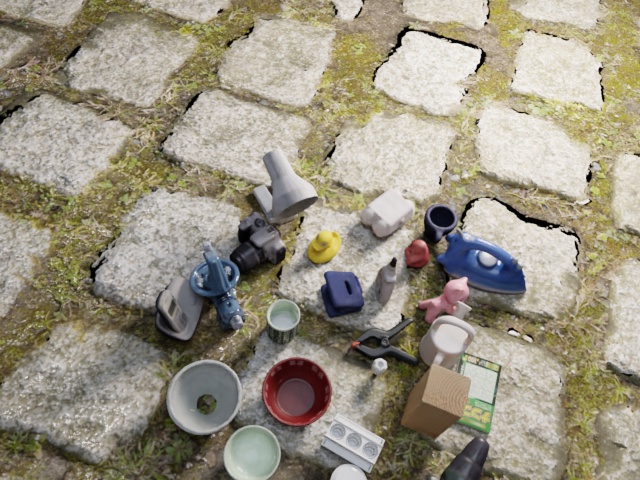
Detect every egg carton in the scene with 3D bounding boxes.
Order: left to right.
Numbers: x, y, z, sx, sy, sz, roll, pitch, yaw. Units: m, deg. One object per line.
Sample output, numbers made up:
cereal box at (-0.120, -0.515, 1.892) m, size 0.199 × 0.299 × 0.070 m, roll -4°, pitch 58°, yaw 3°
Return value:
egg carton at (0.192, -0.076, 1.611) m, size 0.150 × 0.069 × 0.107 m, roll -38°, pitch 70°, yaw -24°

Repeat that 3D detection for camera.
camera at (-0.177, 0.011, 1.500) m, size 0.137 × 0.101 × 0.143 m, roll -35°, pitch 69°, yaw -23°

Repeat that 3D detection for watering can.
watering can at (0.309, 0.226, 1.372) m, size 0.101 × 0.194 × 0.173 m, roll 9°, pitch 59°, yaw -1°

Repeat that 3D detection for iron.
iron at (0.450, 0.053, 1.522) m, size 0.258 × 0.141 × 0.119 m, roll 24°, pitch 60°, yaw 8°

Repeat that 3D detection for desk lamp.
desk lamp at (-0.100, -0.129, 1.526) m, size 0.118 × 0.213 × 0.203 m, roll -24°, pitch 65°, yaw -19°

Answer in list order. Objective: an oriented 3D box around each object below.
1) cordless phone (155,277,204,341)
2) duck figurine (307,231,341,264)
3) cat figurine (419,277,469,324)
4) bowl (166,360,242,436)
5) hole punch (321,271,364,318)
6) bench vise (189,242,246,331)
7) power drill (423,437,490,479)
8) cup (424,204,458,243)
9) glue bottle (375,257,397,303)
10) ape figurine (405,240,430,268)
cordless phone at (-0.338, 0.144, 1.354) m, size 0.094 × 0.185 × 0.147 m, roll 10°, pitch 59°, yaw 0°
duck figurine at (0.014, 0.005, 1.534) m, size 0.105 × 0.086 × 0.077 m, roll -38°, pitch 70°, yaw -24°
cat figurine at (0.327, 0.148, 1.465) m, size 0.128 × 0.118 × 0.067 m, roll -20°, pitch 63°, yaw -17°
bowl at (-0.259, 0.362, 1.298) m, size 0.167 × 0.075 × 0.167 m, roll 3°, pitch 59°, yaw -5°
hole punch at (0.060, 0.130, 1.462) m, size 0.101 × 0.091 × 0.108 m, roll -12°, pitch 61°, yaw -13°
bench vise at (-0.229, 0.105, 1.369) m, size 0.207 × 0.220 × 0.122 m, roll 41°, pitch 64°, yaw 17°
power drill at (0.258, 0.522, 1.182) m, size 0.075 × 0.208 × 0.230 m, roll 32°, pitch 61°, yaw 13°
cup at (0.324, -0.028, 1.583) m, size 0.091 × 0.095 × 0.118 m, roll 12°, pitch 59°, yaw 1°
glue bottle at (0.173, 0.091, 1.450) m, size 0.037 × 0.173 × 0.078 m, roll 1°, pitch 59°, yaw -6°
ape figurine at (0.264, 0.030, 1.543) m, size 0.076 × 0.092 × 0.078 m, roll 35°, pitch 62°, yaw 14°
